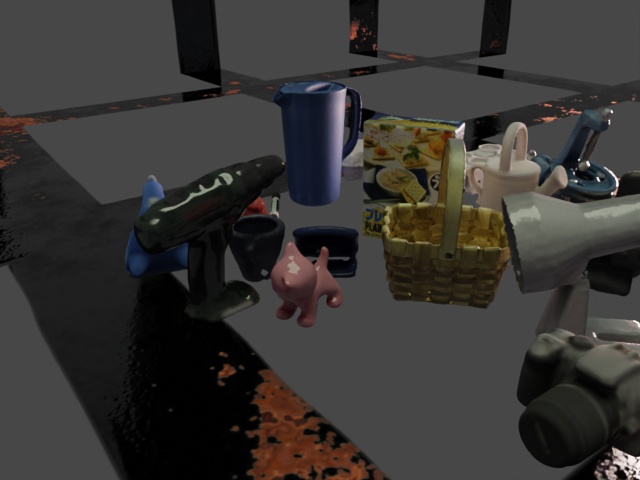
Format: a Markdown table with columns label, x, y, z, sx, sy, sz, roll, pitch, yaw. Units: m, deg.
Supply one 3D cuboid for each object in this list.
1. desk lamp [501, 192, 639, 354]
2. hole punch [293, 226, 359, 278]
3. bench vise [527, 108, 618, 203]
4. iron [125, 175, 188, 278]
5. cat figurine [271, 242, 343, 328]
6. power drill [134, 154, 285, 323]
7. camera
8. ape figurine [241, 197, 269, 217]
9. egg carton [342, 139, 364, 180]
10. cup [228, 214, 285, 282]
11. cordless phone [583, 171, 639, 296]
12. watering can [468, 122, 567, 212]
| label | x | y | z | sx | sy | sz | roll | pitch | yaw |
| --- | --- | --- | --- | --- | --- | --- | --- | --- | --- |
| desk lamp | 0.316 | 0.043 | 0.697 | 0.203 | 0.214 | 0.118 | 2 | 26 | 7 |
| hole punch | 0.009 | 0.003 | 0.928 | 0.108 | 0.091 | 0.101 | 0 | 26 | 3 |
| bench vise | 0.462 | -0.147 | 1.076 | 0.122 | 0.220 | 0.206 | -24 | 34 | -38 |
| iron | -0.275 | -0.039 | 0.965 | 0.119 | 0.141 | 0.257 | -9 | 27 | -16 |
| cat figurine | -0.023 | 0.054 | 0.795 | 0.067 | 0.118 | 0.128 | 16 | 30 | 31 |
| power drill | -0.140 | 0.000 | 0.805 | 0.230 | 0.208 | 0.075 | -22 | 33 | -37 |
| camera | 0.259 | 0.159 | 0.588 | 0.137 | 0.101 | 0.142 | -17 | 30 | -30 |
| ape figurine | -0.113 | -0.032 | 1.004 | 0.077 | 0.092 | 0.076 | 3 | 26 | 9 |
| egg carton | 0.104 | -0.191 | 1.352 | 0.107 | 0.069 | 0.150 | 3 | 26 | 7 |
| cup | -0.099 | 0.023 | 0.886 | 0.091 | 0.095 | 0.117 | 0 | 26 | 1 |
| cordless phone | 0.419 | -0.021 | 0.858 | 0.147 | 0.185 | 0.094 | 6 | 27 | 14 |
| watering can | 0.359 | -0.119 | 1.052 | 0.172 | 0.194 | 0.101 | 7 | 27 | 16 |
